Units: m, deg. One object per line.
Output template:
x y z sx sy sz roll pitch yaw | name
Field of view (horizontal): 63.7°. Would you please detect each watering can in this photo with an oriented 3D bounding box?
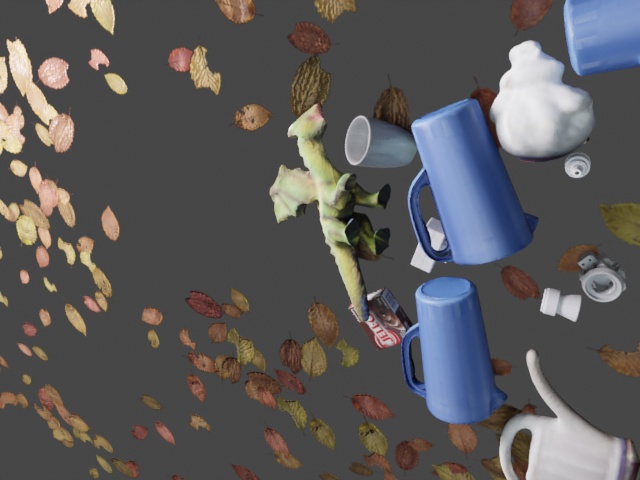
0.444 0.361 0.918 0.225 0.106 0.341 10 118 22 | watering can

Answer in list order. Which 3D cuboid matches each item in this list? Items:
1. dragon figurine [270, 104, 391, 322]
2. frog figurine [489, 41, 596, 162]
0.003 -0.050 0.990 0.244 0.123 0.403 21 120 38 | dragon figurine
0.311 -0.196 0.728 0.138 0.124 0.156 14 133 44 | frog figurine
